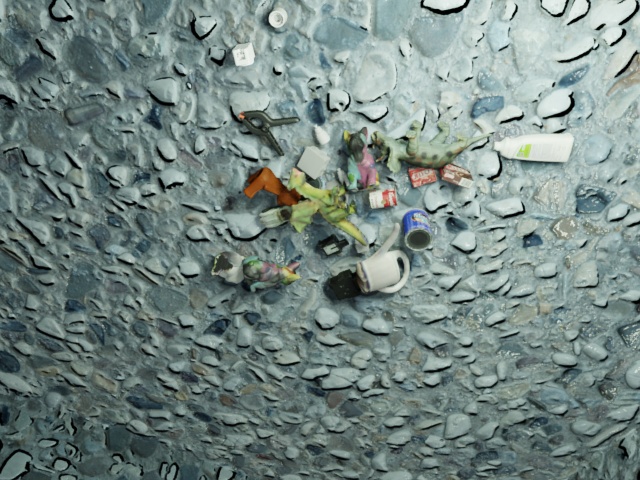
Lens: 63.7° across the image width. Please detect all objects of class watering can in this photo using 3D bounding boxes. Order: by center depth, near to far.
[{"bbox_3d":[0.245,0.092,2.052,0.225,0.106,0.340,-19,127,-6],"label":"watering can"}]

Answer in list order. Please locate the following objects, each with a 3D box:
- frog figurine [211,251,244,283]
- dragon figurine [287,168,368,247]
[{"bbox_3d":[-0.365,0.114,2.156,0.136,0.125,0.158,-36,150,15],"label":"frog figurine"},{"bbox_3d":[0.006,-0.095,1.895,0.242,0.125,0.403,-17,121,15],"label":"dragon figurine"}]
